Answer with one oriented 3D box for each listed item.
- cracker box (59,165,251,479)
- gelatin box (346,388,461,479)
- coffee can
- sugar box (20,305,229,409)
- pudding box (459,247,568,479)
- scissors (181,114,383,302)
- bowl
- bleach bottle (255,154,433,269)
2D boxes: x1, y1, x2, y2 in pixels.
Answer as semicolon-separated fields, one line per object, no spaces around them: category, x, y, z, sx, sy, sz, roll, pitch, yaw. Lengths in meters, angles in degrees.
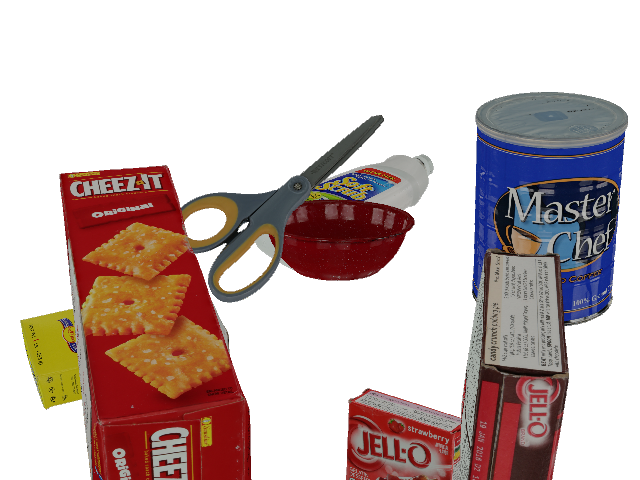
cracker box;-0.090;0.081;0.566;0.072;0.164;0.214;-7;34;-14
gelatin box;0.061;0.156;0.777;0.089;0.073;0.030;13;20;32
coffee can;0.161;-0.024;0.762;0.103;0.140;0.103;-2;25;1
sugar box;-0.181;0.094;0.993;0.176;0.048;0.093;-15;36;-17
pudding box;0.084;0.066;0.467;0.039;0.090;0.113;6;25;6
scissors;-0.038;-0.042;0.818;0.096;0.201;0.016;27;-26;10
bowl;0.017;0.002;1.110;0.162;0.055;0.162;0;16;0
bleach bottle;0.040;-0.050;1.317;0.250;0.068;0.103;-30;44;-34
